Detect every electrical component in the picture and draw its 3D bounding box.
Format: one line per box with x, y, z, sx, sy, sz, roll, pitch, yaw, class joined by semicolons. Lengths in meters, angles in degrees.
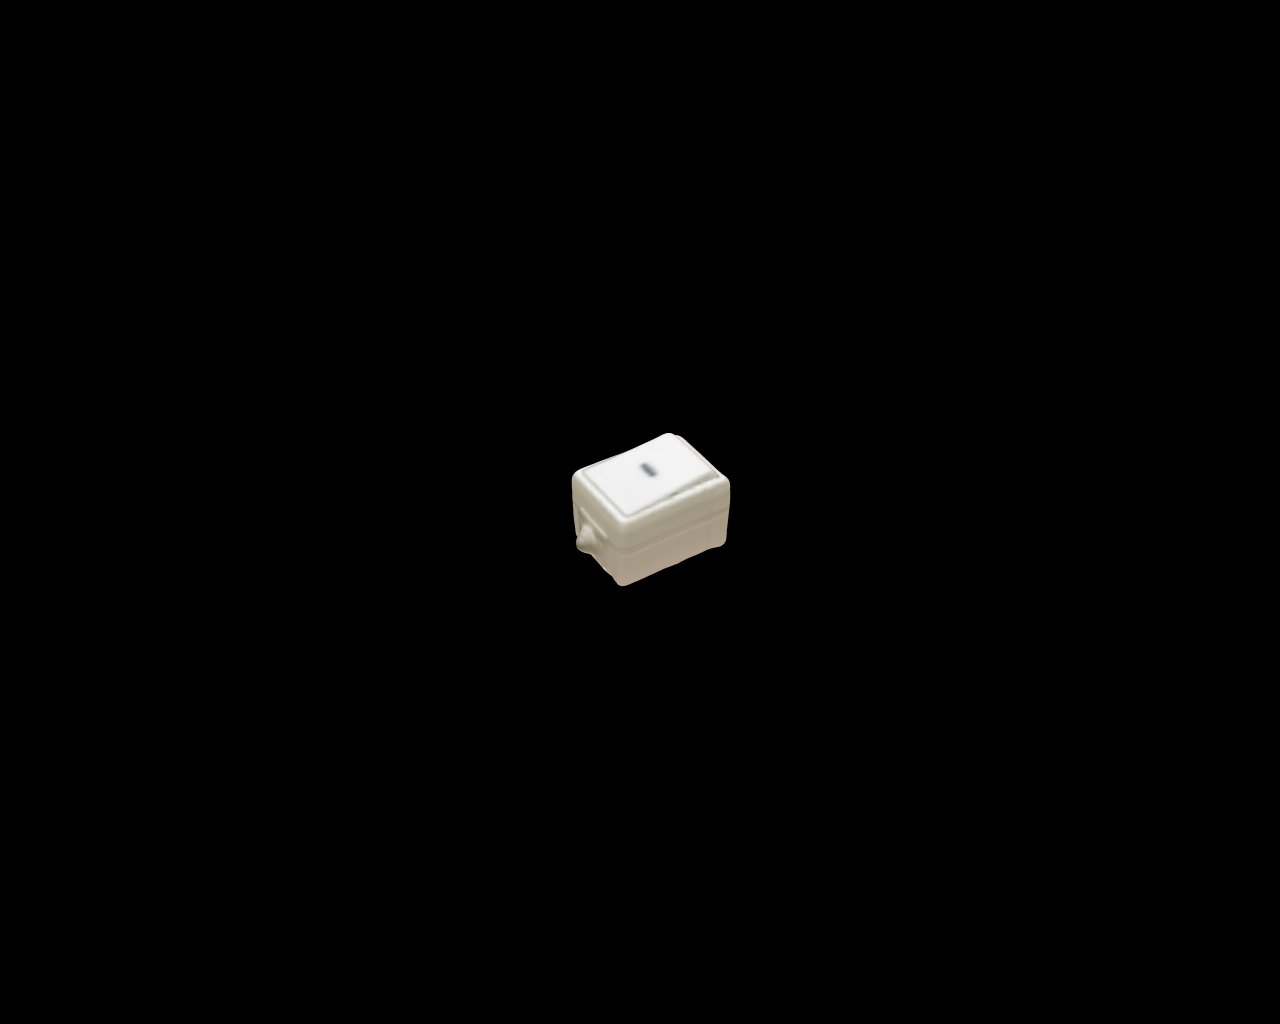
0.001;-0.003;0.650;0.096;0.061;0.062;-22;45;-23;electrical component
